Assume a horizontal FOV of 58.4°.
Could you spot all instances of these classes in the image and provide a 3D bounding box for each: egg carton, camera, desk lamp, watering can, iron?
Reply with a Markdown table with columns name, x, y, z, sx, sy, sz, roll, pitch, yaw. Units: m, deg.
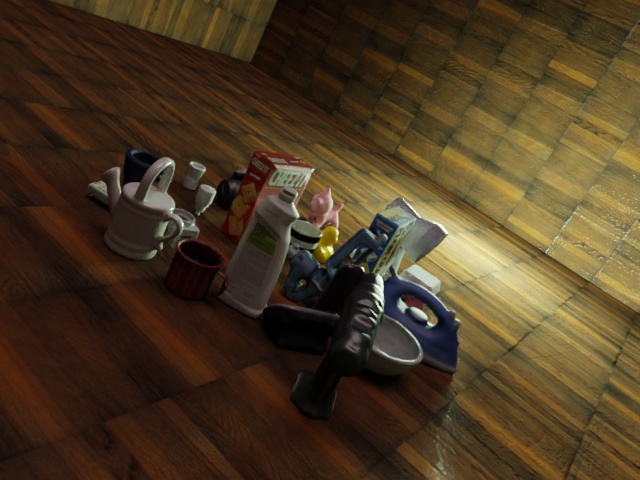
| name | x | y | z | sx | sy | sz | roll | pitch | yaw |
| --- | --- | --- | --- | --- | --- | --- | --- | --- | --- |
| egg carton | 0.261 | 0.123 | 1.540 | 0.107 | 0.069 | 0.151 | 34 | 21 | 16 |
| camera | -0.206 | -0.138 | 1.517 | 0.137 | 0.101 | 0.142 | 6 | 30 | -46 |
| desk lamp | 0.213 | 0.006 | 1.550 | 0.202 | 0.213 | 0.118 | 36 | 22 | 20 |
| watering can | -0.329 | -0.071 | 1.064 | 0.173 | 0.194 | 0.101 | 23 | 21 | -14 |
| iron | 0.221 | 0.172 | 1.267 | 0.258 | 0.141 | 0.119 | 32 | 21 | 9 |

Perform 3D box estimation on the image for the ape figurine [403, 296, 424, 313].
| name | x | y | z | sx | sy | sz | roll | pitch | yaw |
| --- | --- | --- | --- | --- | --- | --- | --- | --- | --- |
| ape figurine | 0.222 | 0.158 | 1.373 | 0.078 | 0.092 | 0.076 | 13 | 25 | -36 |

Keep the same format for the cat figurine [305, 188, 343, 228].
| name | x | y | z | sx | sy | sz | roll | pitch | yaw |
| --- | --- | --- | --- | --- | --- | --- | --- | --- | --- |
| cat figurine | 0.016 | -0.094 | 1.673 | 0.128 | 0.117 | 0.067 | 8 | 28 | -43 |

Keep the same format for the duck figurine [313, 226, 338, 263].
| name | x | y | z | sx | sy | sz | roll | pitch | yaw |
| --- | --- | --- | --- | --- | --- | --- | --- | --- | --- |
| duck figurine | 0.014 | 0.005 | 1.479 | 0.077 | 0.086 | 0.105 | 33 | 21 | 12 |

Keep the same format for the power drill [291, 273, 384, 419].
| name | x | y | z | sx | sy | sz | roll | pitch | yaw |
| --- | --- | --- | --- | --- | --- | --- | --- | --- | --- |
| power drill | 0.035 | 0.174 | 0.928 | 0.075 | 0.208 | 0.230 | 28 | 20 | -1 |

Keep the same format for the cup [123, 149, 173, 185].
| name | x | y | z | sx | sy | sz | roll | pitch | yaw |
| --- | --- | --- | --- | --- | --- | --- | --- | --- | --- |
| cup | -0.392 | -0.137 | 1.285 | 0.117 | 0.095 | 0.092 | 30 | 20 | 6 |

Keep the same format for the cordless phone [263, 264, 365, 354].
| name | x | y | z | sx | sy | sz | roll | pitch | yaw |
| --- | --- | --- | --- | --- | --- | --- | --- | --- | --- |
| cordless phone | -0.009 | 0.109 | 1.060 | 0.148 | 0.185 | 0.094 | 14 | 25 | -34 |

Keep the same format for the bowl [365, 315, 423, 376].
| name | x | y | z | sx | sy | sz | roll | pitch | yaw |
| --- | --- | --- | --- | --- | --- | --- | --- | --- | --- |
| bowl | 0.114 | 0.213 | 1.128 | 0.168 | 0.074 | 0.167 | 25 | 21 | -10 |

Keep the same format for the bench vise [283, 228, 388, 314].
| name | x | y | z | sx | sy | sz | roll | pitch | yaw |
| --- | --- | --- | --- | --- | --- | --- | --- | --- | --- |
| bench vise | 0.032 | 0.056 | 1.189 | 0.208 | 0.219 | 0.121 | 24 | 21 | -12 |
